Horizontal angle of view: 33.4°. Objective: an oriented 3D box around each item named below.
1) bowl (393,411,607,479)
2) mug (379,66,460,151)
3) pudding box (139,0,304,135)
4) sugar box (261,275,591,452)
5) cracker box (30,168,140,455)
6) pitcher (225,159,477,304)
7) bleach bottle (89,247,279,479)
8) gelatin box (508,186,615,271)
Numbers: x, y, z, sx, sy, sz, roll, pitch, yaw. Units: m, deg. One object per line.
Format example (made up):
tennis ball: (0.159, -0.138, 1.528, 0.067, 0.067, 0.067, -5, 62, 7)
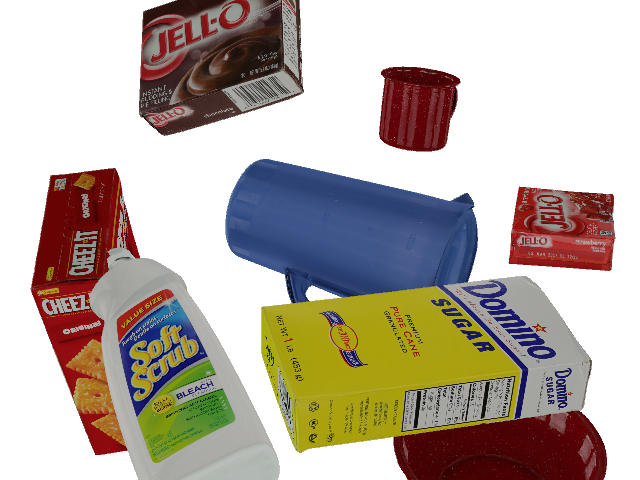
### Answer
bowl: (0.136, 0.177, 0.829, 0.162, 0.055, 0.162, 0, 32, 0)
mug: (0.121, -0.157, 1.264, 0.093, 0.081, 0.117, 23, 28, 37)
pudding box: (-0.069, -0.130, 0.735, 0.114, 0.090, 0.039, -13, -28, 18)
sugar box: (0.059, 0.069, 0.633, 0.176, 0.048, 0.093, -9, 34, -11)
cracker box: (-0.199, 0.066, 0.990, 0.072, 0.214, 0.164, -8, 39, -1)
pitcher: (0.026, 0.007, 1.075, 0.243, 0.145, 0.149, 17, 23, 21)
bleach bottle: (-0.125, 0.097, 0.817, 0.102, 0.068, 0.251, -25, 48, -12)
gelatin box: (0.181, -0.010, 0.796, 0.073, 0.030, 0.089, 5, 25, 13)
